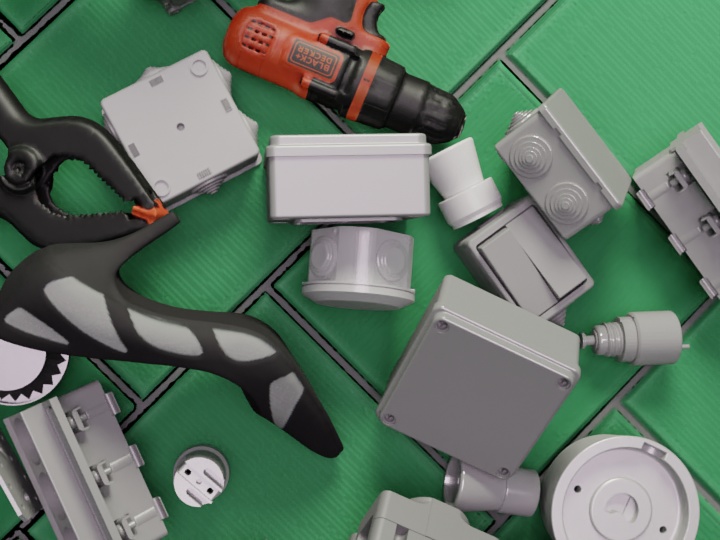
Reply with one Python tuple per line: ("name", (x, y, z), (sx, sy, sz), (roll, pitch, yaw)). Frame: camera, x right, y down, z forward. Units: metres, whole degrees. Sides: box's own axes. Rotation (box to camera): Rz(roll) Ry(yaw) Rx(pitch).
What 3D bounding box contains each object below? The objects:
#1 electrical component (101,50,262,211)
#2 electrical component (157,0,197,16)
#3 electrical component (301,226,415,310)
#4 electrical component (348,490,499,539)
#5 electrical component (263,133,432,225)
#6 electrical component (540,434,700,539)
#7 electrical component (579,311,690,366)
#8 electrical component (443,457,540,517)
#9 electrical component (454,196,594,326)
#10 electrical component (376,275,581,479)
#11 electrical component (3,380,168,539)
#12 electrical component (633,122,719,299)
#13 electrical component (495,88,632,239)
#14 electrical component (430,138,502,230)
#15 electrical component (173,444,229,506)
("electrical component", (-0.128, -0.099, 0.769), (0.100, 0.048, 0.099), (-28, 93, -7))
("electrical component", (-0.122, -0.229, 0.764), (0.096, 0.062, 0.061), (-27, 91, -6))
("electrical component", (0.000, 0.000, 0.762), (0.080, 0.080, 0.051), (5, 82, -6))
("electrical component", (0.077, 0.232, 0.745), (0.186, 0.060, 0.105), (25, 129, -5))
("electrical component", (-0.012, -0.061, 0.748), (0.109, 0.109, 0.056), (-2, 91, -6))
("electrical component", (0.184, 0.171, 0.785), (0.108, 0.060, 0.108), (0, 89, -6))
("electrical component", (0.202, 0.051, 0.801), (0.078, 0.040, 0.040), (-2, 89, -6))
("electrical component", (0.098, 0.159, 0.787), (0.065, 0.044, 0.044), (10, 87, -10))
("electrical component", (0.123, 0.002, 0.783), (0.062, 0.061, 0.096), (-36, 92, -5))
("electrical component", (0.083, 0.076, 0.754), (0.109, 0.056, 0.108), (25, 122, -2))
("electrical component", (-0.187, 0.143, 0.743), (0.063, 0.079, 0.121), (-25, 91, -35))
("electrical component", (0.260, -0.039, 0.794), (0.063, 0.079, 0.121), (-35, 92, 23))
("electrical component", (0.146, -0.076, 0.771), (0.048, 0.100, 0.099), (-37, 92, 24))
("electrical component", (0.074, -0.063, 0.788), (0.045, 0.045, 0.055), (-27, 92, -6))
("electrical component", (-0.113, 0.146, 0.763), (0.040, 0.046, 0.040), (0, 88, -6))
